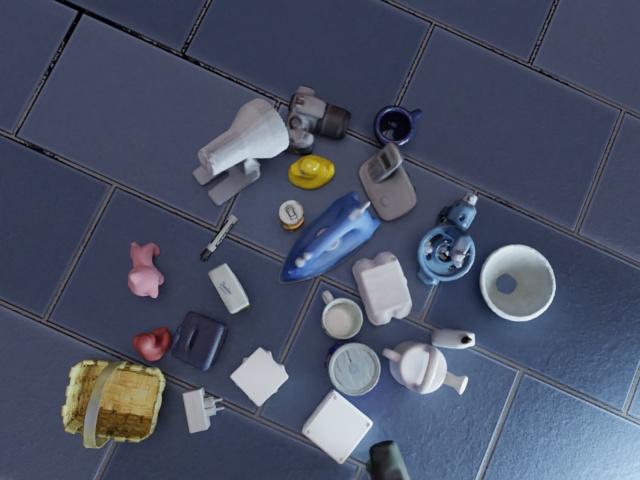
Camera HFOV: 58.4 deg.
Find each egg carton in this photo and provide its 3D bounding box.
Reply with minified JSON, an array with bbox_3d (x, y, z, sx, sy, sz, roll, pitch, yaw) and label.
[{"bbox_3d":[0.137,0.105,1.250,0.107,0.069,0.150,-19,85,-5],"label":"egg carton"}]

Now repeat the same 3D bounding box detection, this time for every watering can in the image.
[{"bbox_3d":[0.215,0.263,1.173,0.173,0.194,0.101,1,83,-3],"label":"watering can"}]

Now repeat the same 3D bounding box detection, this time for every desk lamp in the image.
[{"bbox_3d":[-0.169,-0.180,1.192,0.203,0.213,0.118,-38,87,-7],"label":"desk lamp"}]

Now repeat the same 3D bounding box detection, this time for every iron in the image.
[{"bbox_3d":[0.011,0.004,1.217,0.258,0.141,0.118,-42,87,-7],"label":"iron"}]

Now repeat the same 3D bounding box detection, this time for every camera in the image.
[{"bbox_3d":[-0.006,-0.260,1.268,0.137,0.100,0.143,16,83,-1],"label":"camera"}]

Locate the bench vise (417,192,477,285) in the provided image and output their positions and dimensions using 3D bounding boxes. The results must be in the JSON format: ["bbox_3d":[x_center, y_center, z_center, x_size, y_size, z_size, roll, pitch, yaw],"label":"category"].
[{"bbox_3d":[0.271,-0.011,1.196,0.121,0.219,0.207,9,83,-2],"label":"bench vise"}]

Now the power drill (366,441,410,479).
[{"bbox_3d":[0.150,0.505,1.133,0.075,0.208,0.230,-18,85,-5],"label":"power drill"}]

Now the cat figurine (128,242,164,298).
[{"bbox_3d":[-0.372,0.064,1.199,0.067,0.117,0.128,-13,84,-5],"label":"cat figurine"}]

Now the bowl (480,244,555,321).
[{"bbox_3d":[0.424,0.095,1.266,0.167,0.074,0.167,0,83,-3],"label":"bowl"}]

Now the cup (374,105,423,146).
[{"bbox_3d":[0.170,-0.250,1.280,0.118,0.095,0.092,-31,86,-6],"label":"cup"}]

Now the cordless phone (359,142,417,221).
[{"bbox_3d":[0.155,-0.127,1.220,0.094,0.185,0.147,-28,86,-6],"label":"cordless phone"}]

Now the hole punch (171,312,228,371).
[{"bbox_3d":[-0.257,0.212,1.202,0.101,0.091,0.109,20,83,-1],"label":"hole punch"}]

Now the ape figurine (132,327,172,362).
[{"bbox_3d":[-0.355,0.217,1.195,0.078,0.092,0.076,15,83,-1],"label":"ape figurine"}]

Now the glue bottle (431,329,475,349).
[{"bbox_3d":[0.287,0.206,1.195,0.078,0.173,0.037,-2,83,-3],"label":"glue bottle"}]

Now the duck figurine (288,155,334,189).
[{"bbox_3d":[-0.019,-0.157,1.262,0.104,0.086,0.077,-7,84,-4],"label":"duck figurine"}]
